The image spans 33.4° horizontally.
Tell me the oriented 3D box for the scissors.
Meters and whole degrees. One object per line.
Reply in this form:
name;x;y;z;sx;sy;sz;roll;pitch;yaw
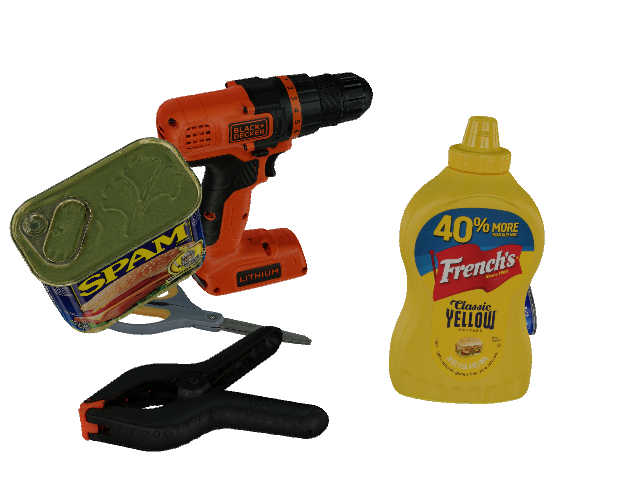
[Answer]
scissors;-0.110;0.066;1.029;0.201;0.016;0.096;3;33;-4

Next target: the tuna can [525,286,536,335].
tuna can;0.170;0.050;0.988;0.033;0.086;0.086;-14;0;-2

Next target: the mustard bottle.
mustard bottle;0.100;0.012;0.718;0.096;0.192;0.058;3;15;-2

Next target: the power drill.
power drill;-0.046;-0.051;0.903;0.184;0.188;0.057;-11;37;-20

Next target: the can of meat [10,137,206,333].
can of meat;-0.115;0.001;0.609;0.102;0.057;0.084;-32;-20;-15

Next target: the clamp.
clamp;-0.088;0.107;0.775;0.171;0.039;0.120;-3;25;-11
